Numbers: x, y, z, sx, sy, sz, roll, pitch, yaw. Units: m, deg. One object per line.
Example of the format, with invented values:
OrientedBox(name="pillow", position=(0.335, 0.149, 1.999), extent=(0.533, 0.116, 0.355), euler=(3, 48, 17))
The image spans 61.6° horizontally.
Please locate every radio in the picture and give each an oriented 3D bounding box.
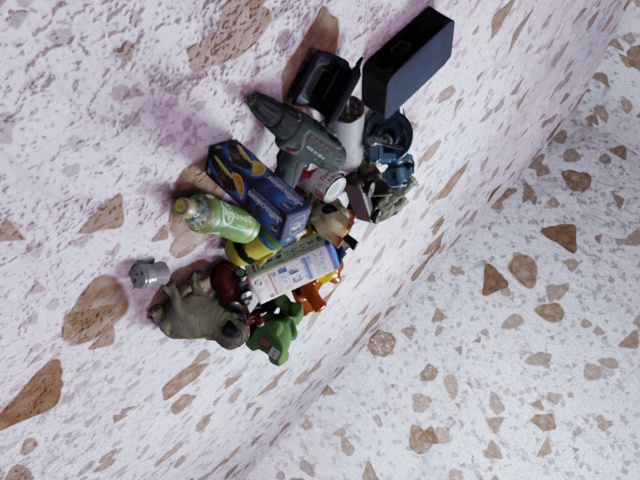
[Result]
OrientedBox(name="radio", position=(0.190, -0.381, 1.155), extent=(0.229, 0.073, 0.131), euler=(-46, 158, -14))

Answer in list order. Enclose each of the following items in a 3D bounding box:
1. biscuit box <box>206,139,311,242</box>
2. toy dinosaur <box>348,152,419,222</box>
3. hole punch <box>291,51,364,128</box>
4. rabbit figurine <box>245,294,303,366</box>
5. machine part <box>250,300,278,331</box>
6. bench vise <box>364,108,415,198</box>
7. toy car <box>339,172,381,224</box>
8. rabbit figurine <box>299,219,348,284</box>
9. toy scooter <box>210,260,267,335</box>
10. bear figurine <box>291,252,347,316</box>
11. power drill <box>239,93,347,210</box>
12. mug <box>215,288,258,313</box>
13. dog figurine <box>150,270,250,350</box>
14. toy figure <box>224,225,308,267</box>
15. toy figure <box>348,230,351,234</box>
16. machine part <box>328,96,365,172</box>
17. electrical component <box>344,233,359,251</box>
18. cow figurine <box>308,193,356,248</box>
OrientedBox(name="biscuit box", position=(-0.104, -0.085, 0.887), extent=(0.059, 0.203, 0.062), euler=(-26, 148, -42))
OrientedBox(name="toy dinosaur", position=(0.161, -0.110, 1.508), extent=(0.192, 0.131, 0.404), euler=(-33, 161, -7))
OrientedBox(name="hole punch", position=(0.013, -0.280, 0.981), extent=(0.142, 0.092, 0.116), euler=(-62, -175, 23))
OrientedBox(name="rabbit figurine", position=(-0.102, 0.210, 1.406), extent=(0.170, 0.121, 0.159), euler=(-49, 159, -51))
OrientedBox(name="machine part", position=(-0.185, 0.185, 1.393), extent=(0.179, 0.056, 0.179), euler=(-40, 156, -21))
OrientedBox(name="bench vise", position=(0.152, -0.200, 1.227), extent=(0.240, 0.129, 0.223), euler=(-22, 117, -67))
OrientedBox(name="toy car", position=(0.097, -0.100, 1.289), extent=(0.202, 0.089, 0.053), euler=(60, 47, -61))
OrientedBox(name="rabbit figurine", position=(-0.003, -0.004, 1.336), extent=(0.173, 0.122, 0.162), euler=(-46, 132, 0))
OrientedBox(name="toy scooter", position=(-0.167, 0.131, 1.137), extent=(0.075, 0.183, 0.135), euler=(-15, -175, -36))
OrientedBox(name="bear figurine", position=(0.010, 0.122, 1.584), extent=(0.196, 0.132, 0.120), euler=(-28, 180, -37))
OrientedBox(name="power drill", position=(-0.077, -0.145, 0.985), extent=(0.232, 0.086, 0.207), euler=(16, 116, -39))
OrientedBox(name="mug", position=(-0.190, 0.128, 1.270), extent=(0.107, 0.081, 0.109), euler=(-48, 138, -31))
OrientedBox(name="dog figurine", position=(-0.240, 0.180, 1.088), extent=(0.121, 0.191, 0.172), euler=(-28, 152, -43))
OrientedBox(name="toy figure", position=(-0.117, -0.009, 1.110), extent=(0.180, 0.082, 0.089), euler=(-27, 152, 27))
OrientedBox(name="toy figure", position=(0.026, 0.006, 1.511), extent=(0.064, 0.058, 0.154), euler=(33, 101, -30))
OrientedBox(name="machine part", position=(0.055, -0.223, 1.144), extent=(0.079, 0.079, 0.243), euler=(-42, 158, -19))
OrientedBox(name="electrical component", position=(0.042, -0.010, 1.421), extent=(0.048, 0.119, 0.074), euler=(-26, 152, -46))
OrientedBox(name="cow figurine", position=(0.015, -0.061, 1.216), extent=(0.085, 0.127, 0.195), euler=(-54, -176, 15))
